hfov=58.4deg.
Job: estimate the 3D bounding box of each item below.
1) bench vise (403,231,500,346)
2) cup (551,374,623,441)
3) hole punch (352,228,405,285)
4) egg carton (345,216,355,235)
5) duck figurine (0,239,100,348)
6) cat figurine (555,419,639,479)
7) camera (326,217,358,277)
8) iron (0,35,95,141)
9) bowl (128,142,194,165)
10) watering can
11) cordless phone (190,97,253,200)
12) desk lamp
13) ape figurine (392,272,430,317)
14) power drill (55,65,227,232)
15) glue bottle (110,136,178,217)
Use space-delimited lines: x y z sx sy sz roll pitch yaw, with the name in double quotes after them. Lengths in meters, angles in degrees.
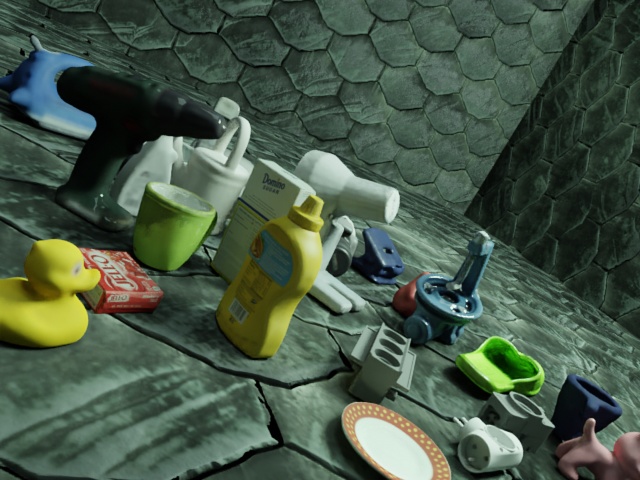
0.240 0.078 1.012 0.121 0.219 0.208 32 14 12 "bench vise"
0.403 0.276 0.891 0.091 0.095 0.118 34 15 21 "cup"
0.130 0.035 1.220 0.100 0.091 0.109 37 16 31 "hole punch"
0.008 -0.034 1.271 0.150 0.069 0.107 27 14 -9 "egg carton"
-0.242 0.038 0.492 0.105 0.086 0.077 18 18 -38 "duck figurine"
0.411 0.295 0.789 0.127 0.117 0.067 30 14 6 "cat figurine"
0.010 0.004 1.074 0.143 0.101 0.136 26 14 -13 "camera"
-0.446 -0.271 1.072 0.259 0.141 0.118 12 21 -49 "iron"
-0.293 -0.145 1.065 0.167 0.074 0.167 27 14 -7 "bowl"
-0.175 -0.116 0.943 0.100 0.194 0.173 39 17 36 "watering can"
-0.190 -0.189 1.193 0.148 0.185 0.094 23 15 -21 "cordless phone"
0.026 -0.020 0.956 0.202 0.213 0.118 35 15 23 "desk lamp"
0.186 0.103 1.085 0.076 0.092 0.078 35 15 25 "ape figurine"
-0.261 -0.123 0.771 0.229 0.208 0.076 30 14 4 "power drill"
-0.246 -0.115 0.845 0.078 0.173 0.037 15 19 -44 "glue bottle"
